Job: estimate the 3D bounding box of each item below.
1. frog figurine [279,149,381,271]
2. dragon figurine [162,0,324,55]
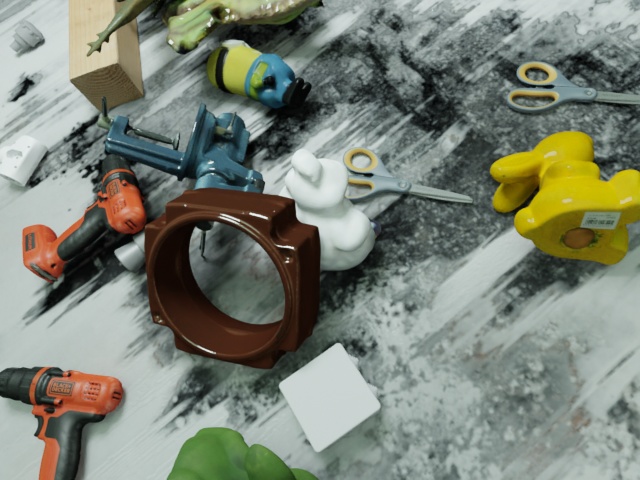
[{"bbox_3d":[0.002,-0.033,0.650,0.139,0.157,0.123,38,81,25],"label":"frog figurine"},{"bbox_3d":[-0.129,-0.361,0.822,0.245,0.120,0.415,-43,43,-14],"label":"dragon figurine"}]
